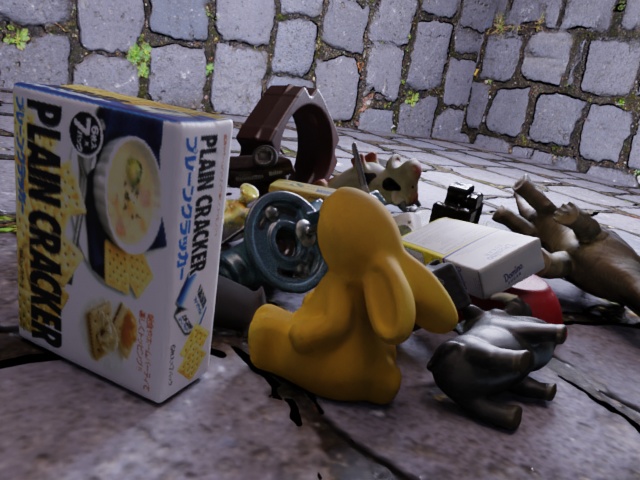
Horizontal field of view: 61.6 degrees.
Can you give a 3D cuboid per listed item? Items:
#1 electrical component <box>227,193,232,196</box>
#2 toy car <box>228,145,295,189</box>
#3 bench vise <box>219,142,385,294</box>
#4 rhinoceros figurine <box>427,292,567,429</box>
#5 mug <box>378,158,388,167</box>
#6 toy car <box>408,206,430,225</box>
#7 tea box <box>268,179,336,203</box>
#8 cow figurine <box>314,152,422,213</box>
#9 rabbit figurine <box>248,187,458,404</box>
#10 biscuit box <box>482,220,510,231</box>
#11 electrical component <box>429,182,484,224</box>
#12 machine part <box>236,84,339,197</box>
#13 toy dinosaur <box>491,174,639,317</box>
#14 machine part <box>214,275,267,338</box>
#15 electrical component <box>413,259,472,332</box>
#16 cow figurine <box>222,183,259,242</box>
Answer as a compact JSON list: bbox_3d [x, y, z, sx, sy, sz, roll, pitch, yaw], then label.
[{"bbox_3d":[-0.169,-0.052,0.874,0.078,0.045,0.102,0,19,-32],"label":"electrical component"},{"bbox_3d":[-0.141,-0.105,0.840,0.202,0.053,0.089,1,-23,9],"label":"toy car"},{"bbox_3d":[-0.006,-0.012,0.633,0.223,0.128,0.241,-17,-4,-43],"label":"bench vise"},{"bbox_3d":[0.171,0.107,0.517,0.112,0.073,0.190,9,15,37],"label":"rhinoceros figurine"},{"bbox_3d":[0.118,-0.109,1.113,0.081,0.107,0.110,1,22,-22],"label":"mug"},{"bbox_3d":[0.171,-0.016,0.926,0.074,0.056,0.202,10,19,24],"label":"toy car"},{"bbox_3d":[0.005,-0.027,0.802,0.170,0.098,0.068,9,16,4],"label":"tea box"},{"bbox_3d":[0.094,-0.089,0.951,0.195,0.127,0.085,-27,-1,36],"label":"cow figurine"},{"bbox_3d":[0.026,0.045,0.455,0.122,0.173,0.163,-1,15,-42],"label":"rabbit figurine"},{"bbox_3d":[0.275,0.020,0.857,0.063,0.059,0.202,17,18,20],"label":"biscuit box"},{"bbox_3d":[0.206,-0.020,0.825,0.058,0.134,0.115,17,16,21],"label":"electrical component"},{"bbox_3d":[-0.056,-0.164,0.983,0.087,0.201,0.201,14,-28,29],"label":"machine part"},{"bbox_3d":[0.387,0.027,0.754,0.198,0.105,0.472,24,25,-18],"label":"toy dinosaur"},{"bbox_3d":[-0.122,0.056,0.519,0.139,0.084,0.039,14,-7,-12],"label":"machine part"},{"bbox_3d":[0.107,0.055,0.533,0.075,0.047,0.119,-26,2,-1],"label":"electrical component"},{"bbox_3d":[-0.166,-0.026,0.736,0.167,0.098,0.068,-7,67,-39],"label":"cow figurine"}]
